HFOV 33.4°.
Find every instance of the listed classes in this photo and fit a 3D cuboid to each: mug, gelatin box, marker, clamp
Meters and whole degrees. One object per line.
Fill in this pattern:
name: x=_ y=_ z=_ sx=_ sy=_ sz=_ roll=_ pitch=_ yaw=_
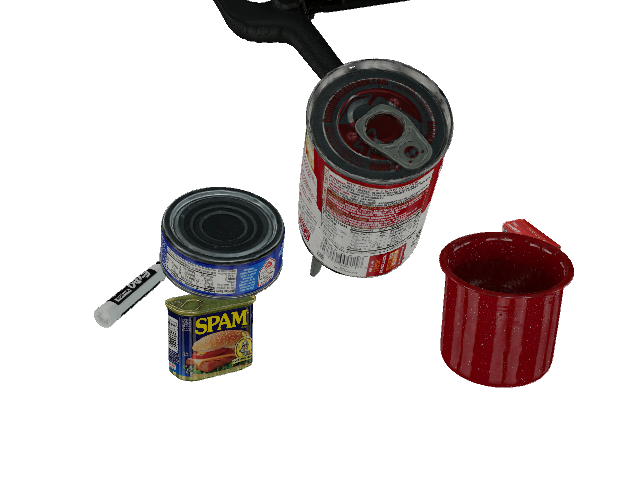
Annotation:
mug: x=0.124 y=0.045 z=0.770 sx=0.093 sy=0.081 sz=0.117 roll=-10 pitch=30 yaw=-19
gelatin box: x=0.221 y=0.031 z=1.122 sx=0.030 sy=0.089 sz=0.073 roll=-14 pitch=29 yaw=-15
marker: x=-0.162 y=0.042 z=0.967 sx=0.020 sy=0.020 sz=0.121 roll=0 pitch=25 yaw=28
clamp: x=-0.010 y=-0.187 z=0.834 sx=0.172 sy=0.120 sz=0.039 roll=32 pitch=-25 yaw=20

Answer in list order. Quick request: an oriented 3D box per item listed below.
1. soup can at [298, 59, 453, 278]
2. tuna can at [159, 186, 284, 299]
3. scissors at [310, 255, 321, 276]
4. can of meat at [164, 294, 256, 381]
soup can: x=0.024 y=-0.032 z=0.529 sx=0.068 sy=0.068 sz=0.102 roll=0 pitch=-28 yaw=-4
tuna can: x=-0.067 y=0.000 z=0.734 sx=0.086 sy=0.034 sz=0.086 roll=5 pitch=39 yaw=-4
scissors: x=0.038 y=-0.064 z=1.056 sx=0.096 sy=0.202 sz=0.016 roll=-1 pitch=-12 yaw=4
can of meat: x=-0.124 y=0.106 z=1.213 sx=0.101 sy=0.084 sz=0.058 roll=-9 pitch=18 yaw=-35
